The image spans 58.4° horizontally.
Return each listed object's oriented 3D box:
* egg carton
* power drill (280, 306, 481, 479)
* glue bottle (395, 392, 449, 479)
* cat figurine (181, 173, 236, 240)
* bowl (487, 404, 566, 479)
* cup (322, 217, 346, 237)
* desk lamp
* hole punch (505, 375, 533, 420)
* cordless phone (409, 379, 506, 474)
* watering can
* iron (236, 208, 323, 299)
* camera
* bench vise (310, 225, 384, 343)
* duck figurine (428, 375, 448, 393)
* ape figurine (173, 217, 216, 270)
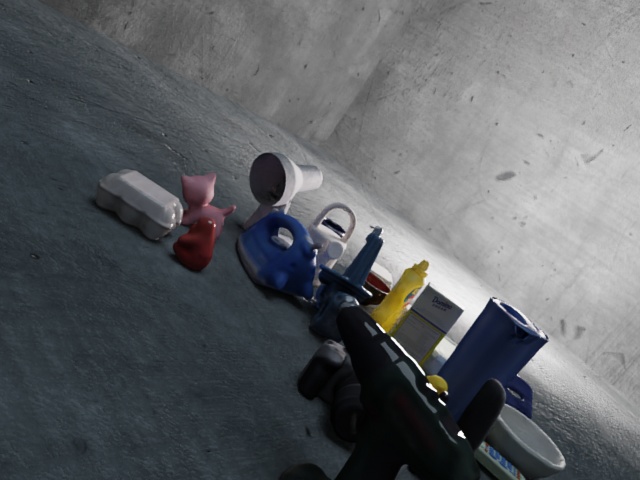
[{"bbox_3d":[-0.319,-0.065,1.023,0.150,0.069,0.107,33,14,-6],"label":"egg carton"},{"bbox_3d":[0.051,0.218,0.634,0.229,0.208,0.076,42,15,27],"label":"power drill"},{"bbox_3d":[0.107,0.256,0.715,0.037,0.173,0.078,39,14,19],"label":"glue bottle"},{"bbox_3d":[-0.234,-0.078,1.164,0.128,0.117,0.067,32,14,-13],"label":"cat figurine"},{"bbox_3d":[0.375,0.394,1.092,0.168,0.074,0.167,33,14,-9],"label":"bowl"},{"bbox_3d":[0.020,0.000,1.551,0.118,0.095,0.091,23,18,-41],"label":"cup"},{"bbox_3d":[-0.094,-0.097,1.356,0.117,0.213,0.204,42,15,28],"label":"desk lamp"},{"bbox_3d":[0.433,0.362,1.304,0.109,0.091,0.101,34,13,-4],"label":"hole punch"},{"bbox_3d":[0.214,0.274,0.880,0.094,0.185,0.147,31,14,-17],"label":"cordless phone"},{"bbox_3d":[0.014,0.006,1.304,0.101,0.194,0.172,23,18,-40],"label":"watering can"},{"bbox_3d":[-0.085,0.006,1.182,0.119,0.141,0.257,23,18,-41],"label":"iron"},{"bbox_3d":[0.047,0.222,0.843,0.143,0.100,0.137,35,13,0],"label":"camera"},{"bbox_3d":[0.072,0.085,1.116,0.122,0.219,0.207,27,15,-28],"label":"bench vise"},{"bbox_3d":[0.191,0.282,1.013,0.077,0.086,0.104,33,14,-6],"label":"duck figurine"},{"bbox_3d":[-0.212,0.000,1.003,0.078,0.092,0.076,19,21,-49],"label":"ape figurine"}]
